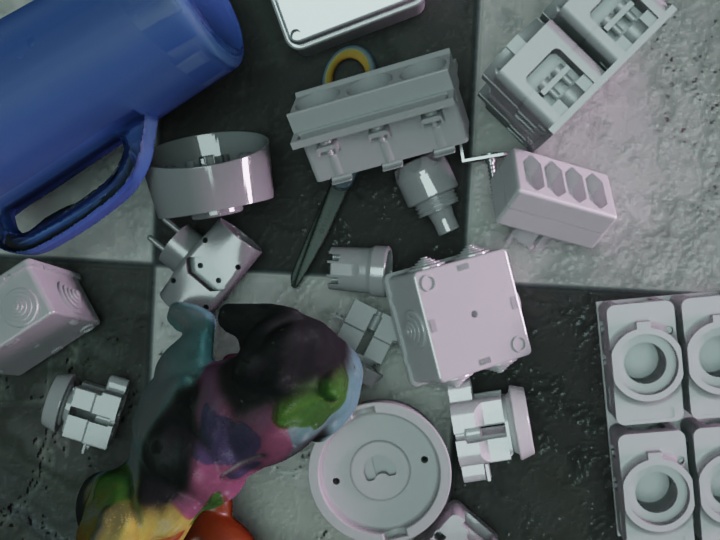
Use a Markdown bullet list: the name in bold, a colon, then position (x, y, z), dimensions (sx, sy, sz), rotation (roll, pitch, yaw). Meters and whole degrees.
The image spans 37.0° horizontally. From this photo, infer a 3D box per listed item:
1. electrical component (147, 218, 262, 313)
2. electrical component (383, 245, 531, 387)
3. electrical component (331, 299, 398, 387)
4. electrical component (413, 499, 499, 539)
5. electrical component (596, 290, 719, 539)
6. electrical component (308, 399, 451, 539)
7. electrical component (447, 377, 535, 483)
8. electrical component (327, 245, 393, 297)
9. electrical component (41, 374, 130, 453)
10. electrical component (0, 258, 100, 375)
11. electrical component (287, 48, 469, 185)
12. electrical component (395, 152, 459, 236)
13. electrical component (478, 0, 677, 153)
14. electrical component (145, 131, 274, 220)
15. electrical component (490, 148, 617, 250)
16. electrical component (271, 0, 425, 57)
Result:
- **electrical component**: position (-0.131, -0.009, 0.849), dimensions (0.079, 0.043, 0.077), rotation (39, 95, 2)
- **electrical component**: position (0.075, 0.035, 0.813), dimensions (0.100, 0.048, 0.099), rotation (-15, 91, -25)
- **electrical component**: position (0.003, 0.058, 0.840), dimensions (0.066, 0.048, 0.055), rotation (26, 87, 3)
- **electrical component**: position (0.063, 0.230, 0.836), dimensions (0.050, 0.056, 0.089), rotation (40, 95, 2)
- **electrical component**: position (0.244, 0.113, 0.815), dimensions (0.105, 0.060, 0.186), rotation (-6, 92, 5)
- **electrical component**: position (0.017, 0.151, 0.834), dimensions (0.108, 0.060, 0.108), rotation (0, 92, 5)
- **electrical component**: position (0.102, 0.120, 0.829), dimensions (0.057, 0.058, 0.078), rotation (-10, 91, 8)
- **electrical component**: position (0.000, 0.000, 0.842), dimensions (0.046, 0.040, 0.040), rotation (4, 92, 11)
- **electrical component**: position (-0.221, 0.111, 0.861), dimensions (0.055, 0.048, 0.066), rotation (17, 94, -4)
- **electrical component**: position (-0.262, 0.040, 0.835), dimensions (0.100, 0.100, 0.048), rotation (-32, 77, 5)
- **electrical component**: position (0.016, -0.111, 0.796), dimensions (0.121, 0.078, 0.063), rotation (-14, 118, 14)
- **electrical component**: position (0.056, -0.058, 0.832), dimensions (0.043, 0.043, 0.062), rotation (-24, 91, 5)
- **electrical component**: position (0.142, -0.145, 0.750), dimensions (0.060, 0.186, 0.105), rotation (45, 95, 2)
- **electrical component**: position (-0.115, -0.073, 0.821), dimensions (0.099, 0.099, 0.064), rotation (-10, 98, 5)
- **electrical component**: position (0.137, -0.042, 0.819), dimensions (0.083, 0.047, 0.075), rotation (14, 137, -16)
- **electrical component**: position (-0.012, -0.219, 0.824), dimensions (0.113, 0.057, 0.078), rotation (-20, 91, 5)
